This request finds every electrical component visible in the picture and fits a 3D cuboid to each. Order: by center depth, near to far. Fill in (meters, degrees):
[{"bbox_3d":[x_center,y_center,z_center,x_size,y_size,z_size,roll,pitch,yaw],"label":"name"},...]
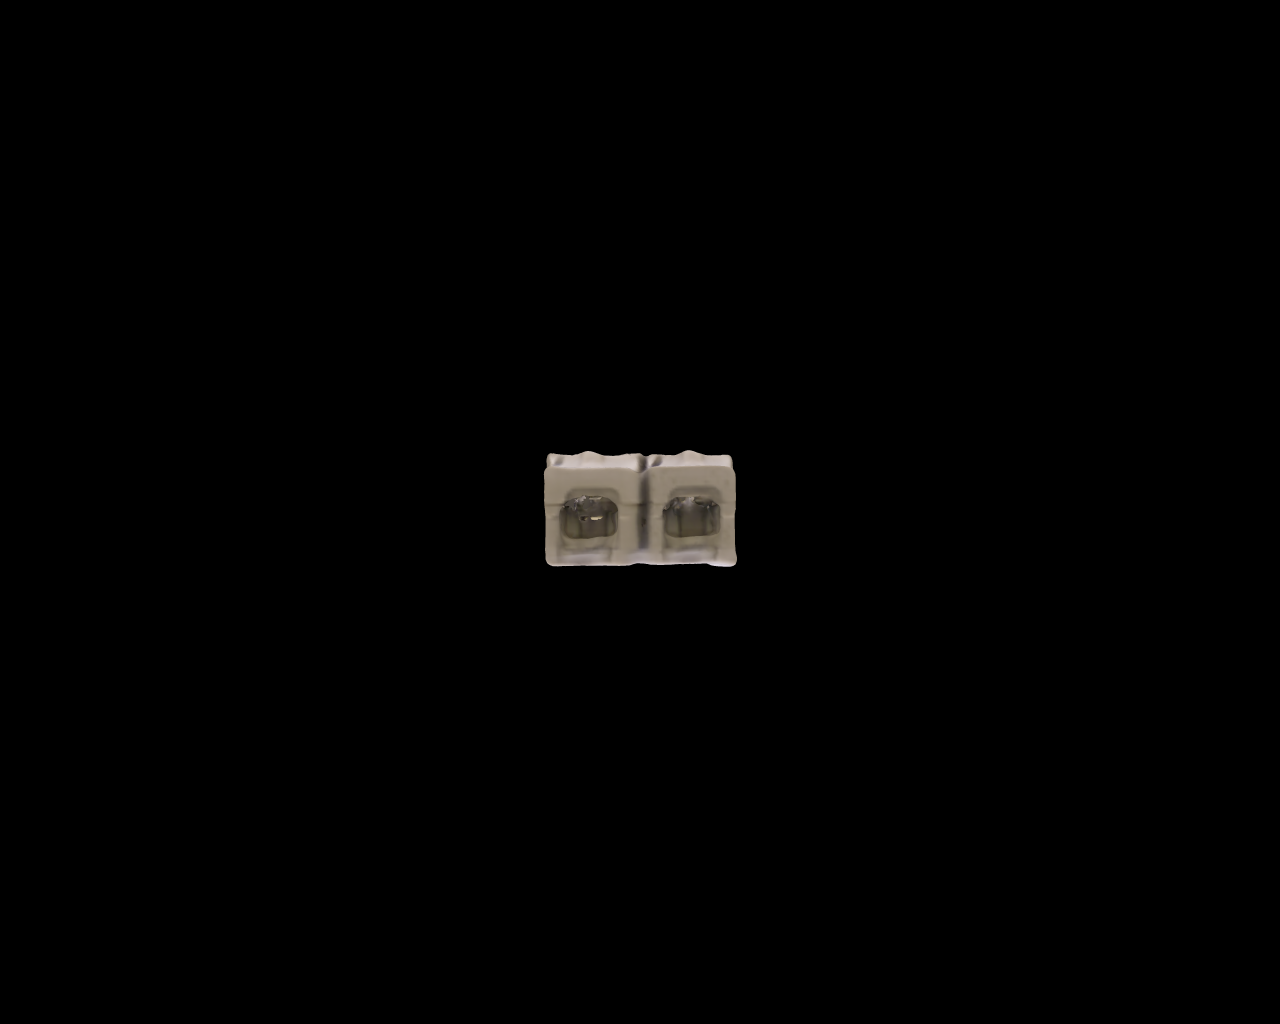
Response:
[{"bbox_3d":[0.001,-0.003,0.650,0.105,0.060,0.186,0,0,0],"label":"electrical component"}]
